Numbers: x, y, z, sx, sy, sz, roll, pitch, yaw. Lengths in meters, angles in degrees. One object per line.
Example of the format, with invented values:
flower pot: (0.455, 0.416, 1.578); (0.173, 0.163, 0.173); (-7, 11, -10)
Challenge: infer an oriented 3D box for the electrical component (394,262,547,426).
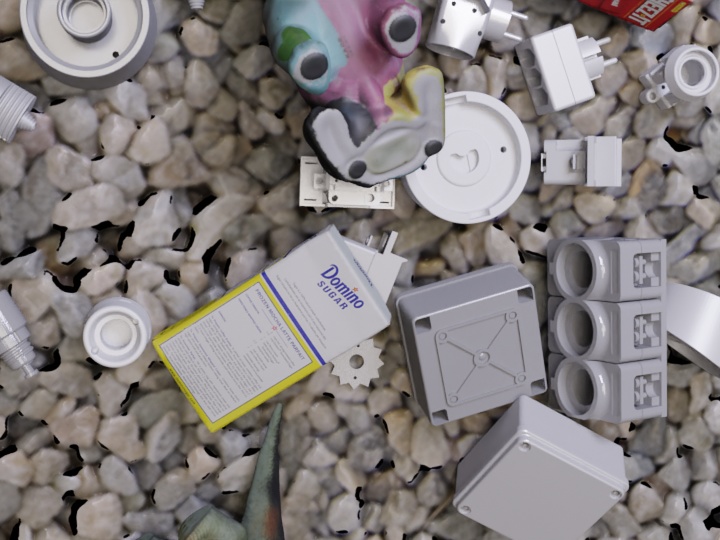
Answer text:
electrical component: (0.094, 0.062, 0.907); (0.109, 0.056, 0.108); (-16, 115, -9)

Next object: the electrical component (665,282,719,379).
electrical component: (0.292, 0.053, 0.935); (0.099, 0.099, 0.064); (26, 83, -10)

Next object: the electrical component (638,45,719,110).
electrical component: (0.282, -0.170, 0.940); (0.066, 0.055, 0.048); (-40, 99, -5)

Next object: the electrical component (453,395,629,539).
electrical component: (0.152, 0.178, 0.917); (0.109, 0.056, 0.108); (29, 123, -10)

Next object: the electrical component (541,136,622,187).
electrical component: (0.190, -0.092, 0.921); (0.064, 0.081, 0.042); (0, 93, 19)

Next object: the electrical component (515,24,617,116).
electrical component: (0.185, -0.178, 0.927); (0.077, 0.047, 0.065); (-21, 97, -8)

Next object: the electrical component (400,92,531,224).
electrical component: (0.083, -0.093, 0.908); (0.108, 0.060, 0.108); (-1, 94, -10)

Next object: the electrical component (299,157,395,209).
electrical component: (-0.008, -0.073, 0.892); (0.081, 0.064, 0.042); (1, 92, -9)

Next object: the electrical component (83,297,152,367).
electrical component: (-0.198, 0.051, 0.875); (0.055, 0.047, 0.055); (-1, 94, -10)

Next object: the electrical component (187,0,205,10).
electrical component: (-0.135, -0.252, 0.869); (0.043, 0.043, 0.081); (-4, 94, -10)

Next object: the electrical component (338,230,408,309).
electrical component: (0.000, 0.000, 0.909); (0.064, 0.042, 0.081); (22, 89, -9)

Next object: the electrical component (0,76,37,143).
electrical component: (-0.294, -0.134, 0.849); (0.081, 0.043, 0.043); (31, 88, -11)

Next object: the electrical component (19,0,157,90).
electrical component: (-0.216, -0.199, 0.849); (0.108, 0.060, 0.108); (-1, 94, -10)

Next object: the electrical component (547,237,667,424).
electrical component: (0.207, 0.048, 0.917); (0.062, 0.089, 0.150); (-4, 95, -30)

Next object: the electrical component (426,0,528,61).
electrical component: (0.104, -0.216, 0.912); (0.079, 0.043, 0.077); (16, 91, -9)

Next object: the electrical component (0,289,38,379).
electrical component: (-0.285, 0.052, 0.864); (0.040, 0.040, 0.078); (-32, 98, -6)
